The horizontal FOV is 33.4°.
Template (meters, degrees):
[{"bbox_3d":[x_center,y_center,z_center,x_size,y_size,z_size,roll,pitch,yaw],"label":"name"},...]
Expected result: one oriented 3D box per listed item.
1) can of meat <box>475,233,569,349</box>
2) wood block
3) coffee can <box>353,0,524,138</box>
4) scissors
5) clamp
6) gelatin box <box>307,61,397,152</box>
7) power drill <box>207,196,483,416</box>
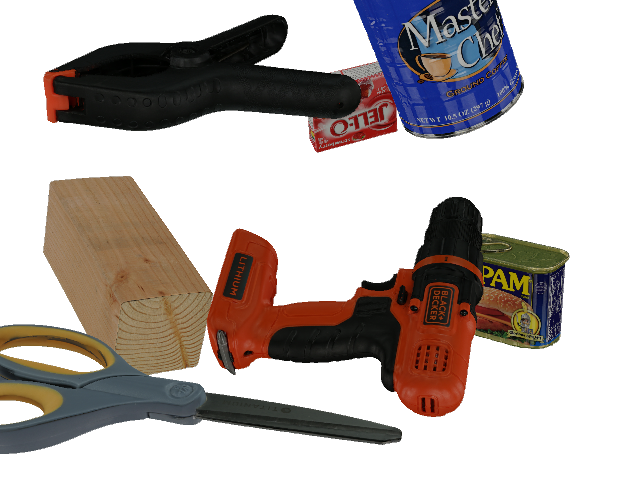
[{"bbox_3d":[0.176,0.047,0.992,0.102,0.084,0.057,14,25,36],"label":"can of meat"},{"bbox_3d":[-0.191,0.029,1.031,0.090,0.091,0.206,-6,36,-31],"label":"wood block"},{"bbox_3d":[0.087,-0.164,0.818,0.103,0.140,0.103,-18,33,12],"label":"coffee can"},{"bbox_3d":[-0.076,0.076,0.454,0.202,0.016,0.096,14,29,24],"label":"scissors"},{"bbox_3d":[-0.073,-0.098,0.617,0.171,0.039,0.120,-4,27,-16],"label":"clamp"},{"bbox_3d":[0.031,-0.133,1.056,0.089,0.073,0.030,-15,44,-10],"label":"gelatin box"},{"bbox_3d":[0.023,0.035,0.771,0.188,0.184,0.057,3,-43,13],"label":"power drill"}]
